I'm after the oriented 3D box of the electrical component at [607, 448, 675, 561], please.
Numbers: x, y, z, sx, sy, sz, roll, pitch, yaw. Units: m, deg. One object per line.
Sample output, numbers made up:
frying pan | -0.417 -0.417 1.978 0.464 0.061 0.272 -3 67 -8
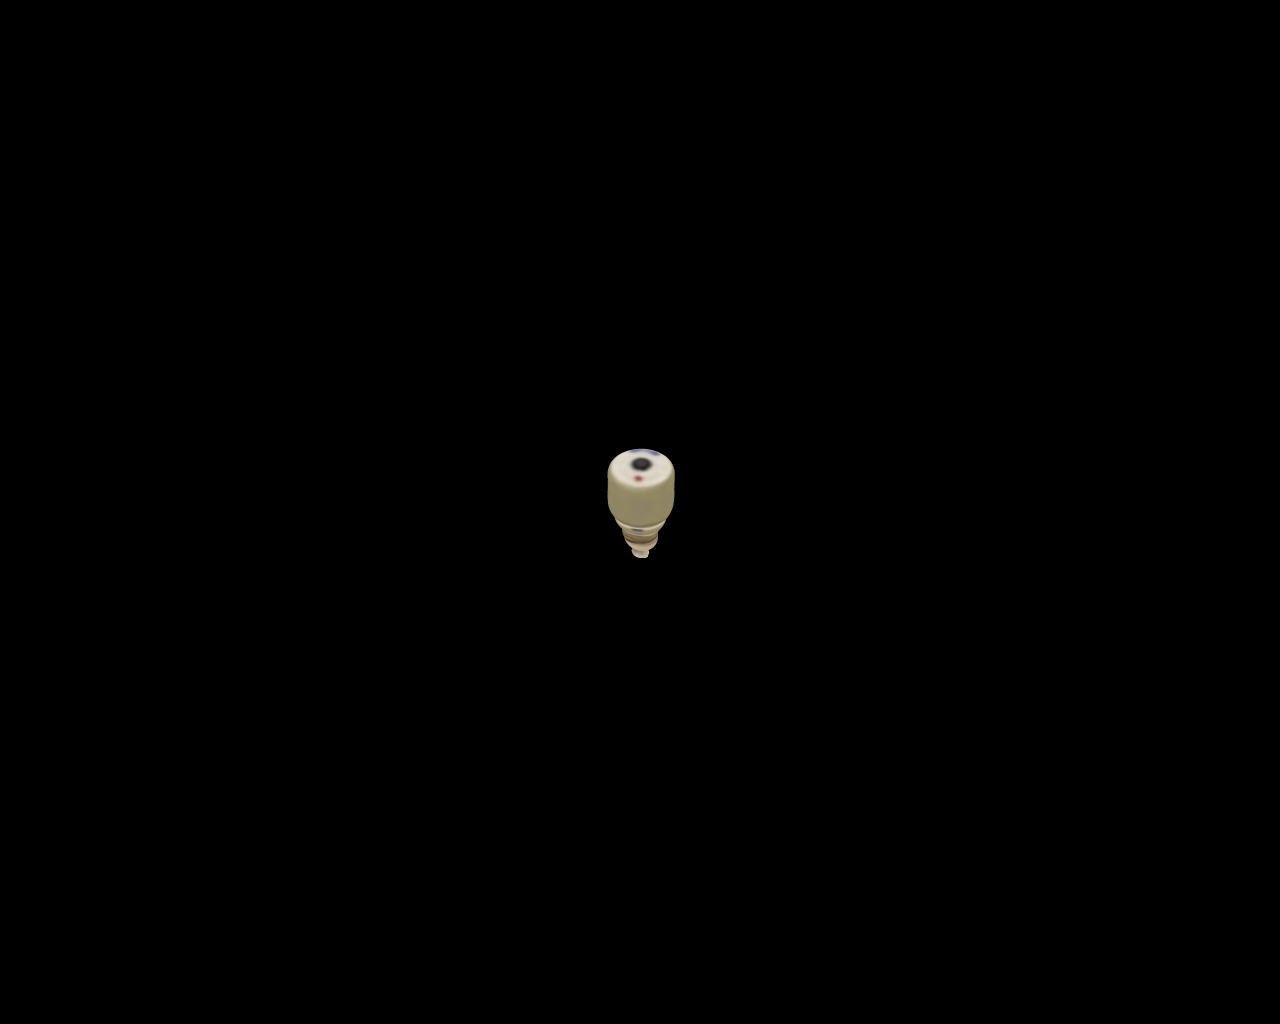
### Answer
electrical component | 0.001 -0.003 0.650 0.040 0.078 0.040 0 42 0
